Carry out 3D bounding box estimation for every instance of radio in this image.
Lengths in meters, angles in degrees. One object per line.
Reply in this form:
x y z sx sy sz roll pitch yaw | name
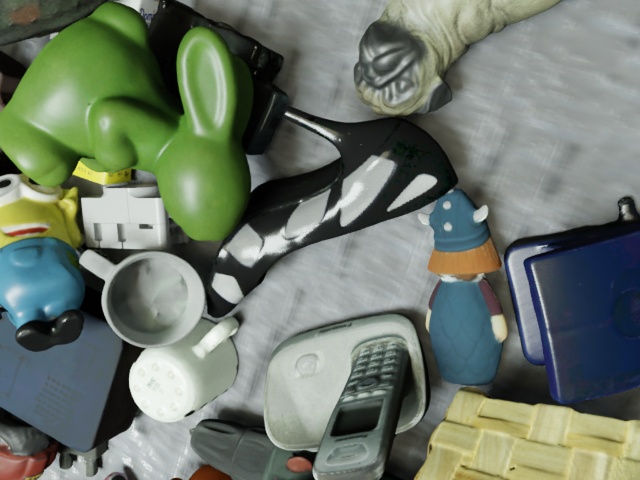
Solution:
-0.289 0.104 0.556 0.230 0.073 0.131 23 95 12 | radio

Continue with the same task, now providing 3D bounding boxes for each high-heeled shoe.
-0.001 -0.001 0.458 0.145 0.086 0.248 25 123 -5 | high-heeled shoe

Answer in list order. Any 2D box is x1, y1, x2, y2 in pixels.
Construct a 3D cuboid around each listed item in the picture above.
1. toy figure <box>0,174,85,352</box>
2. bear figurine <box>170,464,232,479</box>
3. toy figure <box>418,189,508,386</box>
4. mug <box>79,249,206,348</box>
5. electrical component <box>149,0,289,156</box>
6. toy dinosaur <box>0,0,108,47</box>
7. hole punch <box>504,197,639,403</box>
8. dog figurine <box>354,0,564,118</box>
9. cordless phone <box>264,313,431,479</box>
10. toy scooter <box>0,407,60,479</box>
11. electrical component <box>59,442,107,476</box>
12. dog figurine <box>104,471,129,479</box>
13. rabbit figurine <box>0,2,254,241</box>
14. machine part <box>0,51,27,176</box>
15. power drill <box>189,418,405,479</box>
-0.265 0.017 0.492 0.089 0.082 0.180 -43 60 29 | toy figure
-0.116 0.291 0.474 0.120 0.196 0.131 17 105 12 | bear figurine
0.113 0.036 0.430 0.064 0.058 0.154 -2 93 12 | toy figure
-0.167 0.045 0.487 0.109 0.107 0.081 29 77 -19 | mug
-0.096 -0.130 0.470 0.134 0.058 0.114 30 109 12 | electrical component
-0.240 -0.221 0.416 0.405 0.131 0.192 -32 116 -16 | toy dinosaur
0.202 0.048 0.388 0.116 0.092 0.142 -13 92 16 | hole punch
0.124 -0.167 0.381 0.172 0.121 0.190 24 120 16 | dog figurine
0.008 0.135 0.413 0.147 0.184 0.088 -17 98 20 | cordless phone
-0.352 0.227 0.594 0.184 0.075 0.135 19 102 37 | toy scooter
-0.272 0.217 0.604 0.063 0.021 0.094 7 101 18 | electrical component
-0.279 0.359 0.590 0.219 0.108 0.191 -37 89 24 | dog figurine
-0.115 -0.080 0.406 0.170 0.121 0.159 40 97 -1 | rabbit figurine
-0.369 -0.122 0.562 0.180 0.056 0.179 3 99 18 | machine part
-0.025 0.214 0.428 0.232 0.207 0.086 17 81 6 | power drill
